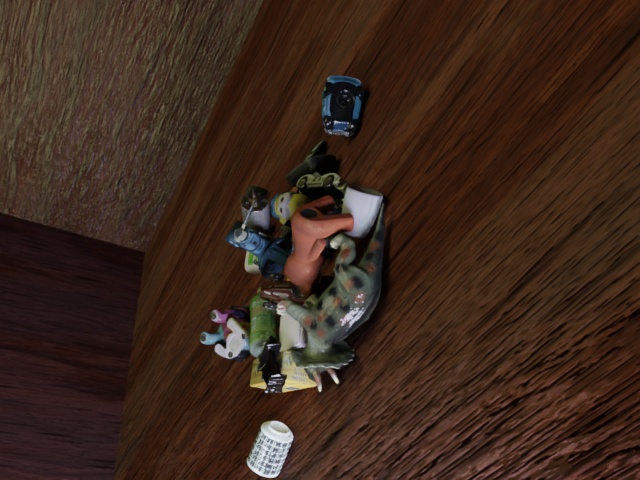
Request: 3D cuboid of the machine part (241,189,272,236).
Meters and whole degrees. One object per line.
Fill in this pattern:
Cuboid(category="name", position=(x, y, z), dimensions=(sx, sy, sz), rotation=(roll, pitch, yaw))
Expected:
Cuboid(category="machine part", position=(-0.173, -0.044, 1.481), dimensions=(0.243, 0.079, 0.079), rotation=(88, 175, -46))

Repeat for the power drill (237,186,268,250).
Cuboid(category="power drill", position=(-0.221, -0.078, 1.826), dimensions=(0.232, 0.086, 0.207), rotation=(-42, 46, 51))

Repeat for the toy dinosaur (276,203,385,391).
Cuboid(category="toy dinosaur", position=(0.050, 0.126, 1.097), dimensions=(0.192, 0.131, 0.404), rotation=(45, 106, 36))

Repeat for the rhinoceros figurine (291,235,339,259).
Cuboid(category="rhinoceros figurine", position=(-0.003, -0.004, 1.343), dimensions=(0.112, 0.073, 0.190), rotation=(-58, 25, 3))

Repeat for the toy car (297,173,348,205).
Cuboid(category="toy car", position=(0.012, -0.131, 1.358), dimensions=(0.202, 0.073, 0.056), rotation=(5, 59, 54))

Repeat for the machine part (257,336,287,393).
Cuboid(category="machine part", position=(-0.107, 0.274, 1.174), dimensions=(0.084, 0.039, 0.139), rotation=(-59, 26, 17))

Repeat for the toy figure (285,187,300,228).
Cuboid(category="toy figure", position=(-0.063, -0.110, 1.536), dimensions=(0.058, 0.064, 0.154), rotation=(12, 78, 29))

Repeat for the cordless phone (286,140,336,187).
Cuboid(category="cordless phone", position=(-0.004, -0.224, 1.488), dimensions=(0.146, 0.088, 0.184), rotation=(-30, 27, 51))

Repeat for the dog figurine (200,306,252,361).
Cuboid(category="dog figurine", position=(-0.209, 0.246, 1.490), dimensions=(0.192, 0.219, 0.108), rotation=(26, 102, 27))

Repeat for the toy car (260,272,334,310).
Cuboid(category="toy car", position=(-0.051, 0.123, 1.251), dimensions=(0.202, 0.053, 0.089), rotation=(4, 74, 21))

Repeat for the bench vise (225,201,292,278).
Cuboid(category="bench vise", position=(-0.118, 0.035, 1.375), dimensions=(0.241, 0.223, 0.129), rotation=(29, 72, 26))

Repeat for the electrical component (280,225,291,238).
Cuboid(category="electrical component", position=(-0.092, -0.037, 1.591), dimensions=(0.094, 0.021, 0.063), rotation=(-42, 37, 47))

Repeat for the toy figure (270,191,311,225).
Cuboid(category="toy figure", position=(-0.080, -0.089, 1.417), dimensions=(0.180, 0.089, 0.082), rotation=(-176, 69, -73))

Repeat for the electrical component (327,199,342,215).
Cuboid(category="electrical component", position=(0.010, -0.069, 1.293), dimensions=(0.119, 0.075, 0.047), rotation=(-133, 37, -55))

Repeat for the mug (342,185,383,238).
Cuboid(category="mug", position=(0.080, -0.064, 1.196), dimensions=(0.110, 0.081, 0.107), rotation=(34, 113, 55))

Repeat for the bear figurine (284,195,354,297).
Cuboid(category="bear figurine", position=(-0.011, 0.018, 1.188), dimensions=(0.120, 0.132, 0.195), rotation=(44, 142, 44))

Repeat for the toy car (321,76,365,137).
Cuboid(category="toy car", position=(0.056, -0.345, 1.425), dimensions=(0.103, 0.109, 0.161), rotation=(130, 144, -84))

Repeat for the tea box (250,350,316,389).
Cuboid(category="tea box", position=(-0.085, 0.310, 1.259), dimensions=(0.169, 0.098, 0.068), rotation=(-34, 44, 54))
